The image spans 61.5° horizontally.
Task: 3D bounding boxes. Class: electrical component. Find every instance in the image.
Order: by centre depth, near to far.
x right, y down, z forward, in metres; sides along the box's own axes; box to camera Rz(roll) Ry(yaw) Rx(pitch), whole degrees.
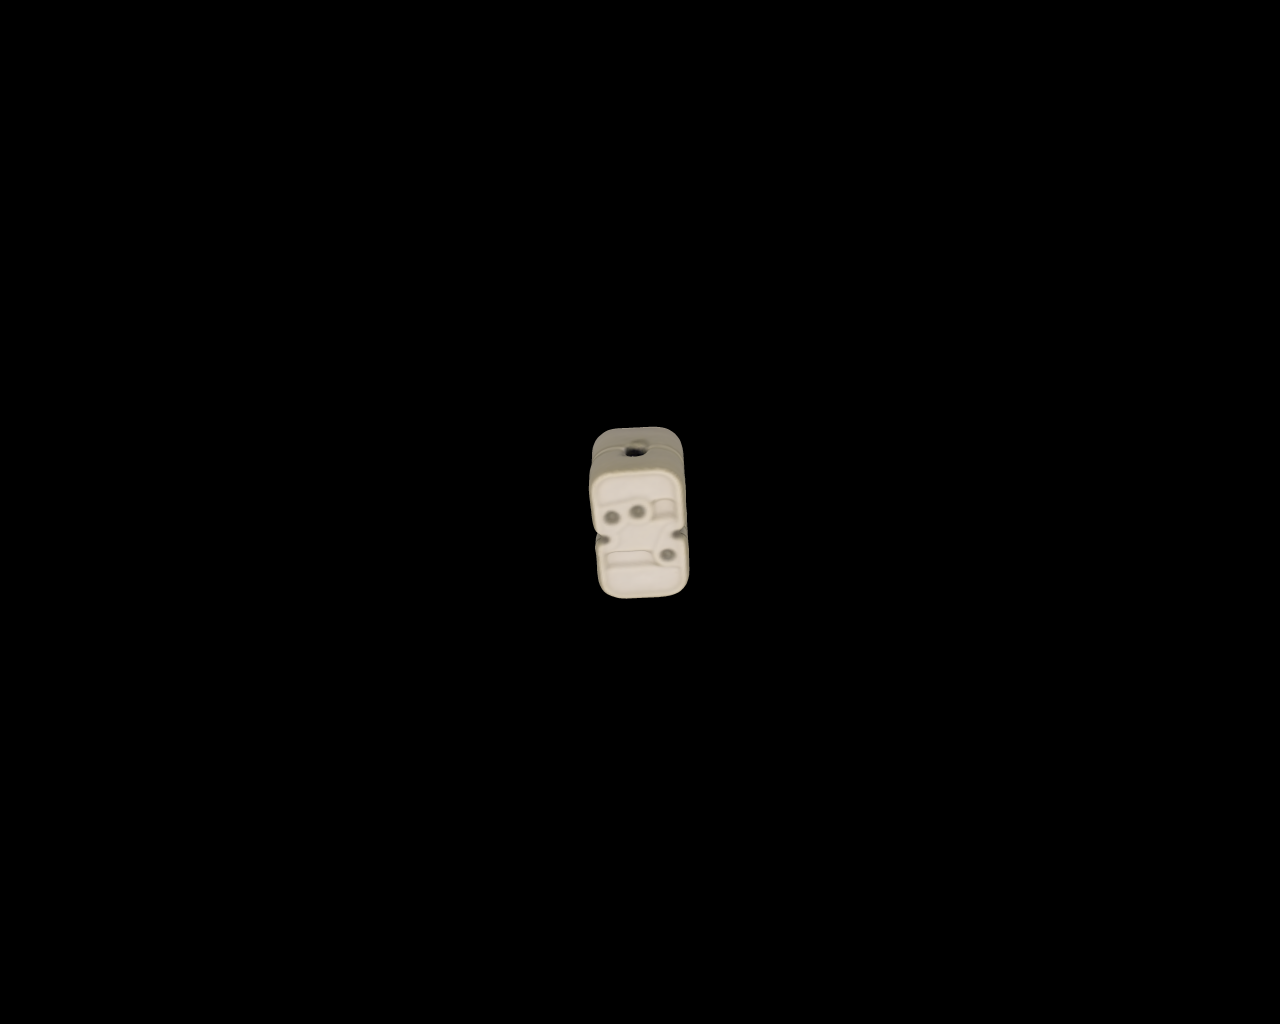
[{"bbox_3d":[0.001,-0.003,0.650,0.054,0.095,0.059,-3,36,2],"label":"electrical component"}]
